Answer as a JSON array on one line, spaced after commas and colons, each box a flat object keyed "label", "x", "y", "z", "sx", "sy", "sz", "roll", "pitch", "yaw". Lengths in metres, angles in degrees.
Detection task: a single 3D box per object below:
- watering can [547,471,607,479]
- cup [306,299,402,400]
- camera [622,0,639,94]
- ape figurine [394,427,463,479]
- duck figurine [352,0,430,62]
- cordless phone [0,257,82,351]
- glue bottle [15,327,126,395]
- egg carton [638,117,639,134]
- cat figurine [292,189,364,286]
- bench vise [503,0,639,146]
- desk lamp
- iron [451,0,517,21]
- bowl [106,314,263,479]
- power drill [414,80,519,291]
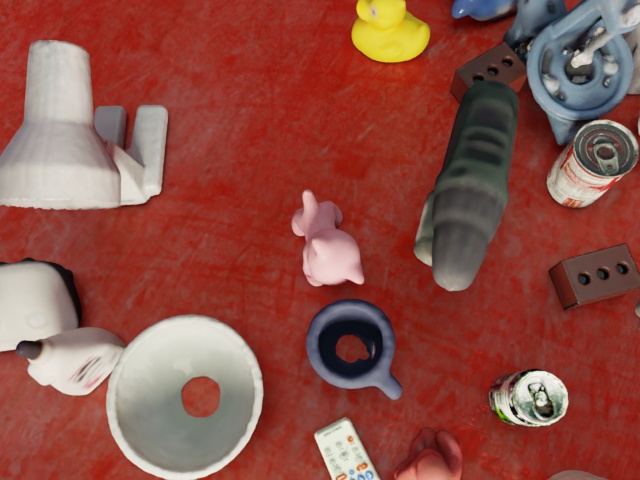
[{"label": "watering can", "x": 0.256, "y": 0.270, "z": 0.510, "sx": 0.173, "sy": 0.194, "sz": 0.101, "roll": -15, "pitch": 73, "yaw": -1}, {"label": "cup", "x": 0.043, "y": 0.125, "z": 0.618, "sx": 0.092, "sy": 0.095, "sz": 0.117, "roll": -42, "pitch": 75, "yaw": -9}, {"label": "camera", "x": 0.434, "y": -0.275, "z": 0.709, "sx": 0.137, "sy": 0.101, "sz": 0.143, "roll": -11, "pitch": 73, "yaw": 0}, {"label": "ape figurine", "x": 0.114, "y": 0.234, "z": 0.583, "sx": 0.078, "sy": 0.092, "sz": 0.076, "roll": -20, "pitch": 73, "yaw": -2}, {"label": "duck figurine", "x": 0.092, "y": -0.284, "z": 0.740, "sx": 0.104, "sy": 0.086, "sz": 0.077, "roll": 15, "pitch": 75, "yaw": 8}, {"label": "cordless phone", "x": -0.359, "y": 0.061, "z": 0.615, "sx": 0.147, "sy": 0.185, "sz": 0.094, "roll": -13, "pitch": 73, "yaw": 0}, {"label": "glue bottle", "x": -0.266, "y": 0.123, "z": 0.597, "sx": 0.037, "sy": 0.173, "sz": 0.078, "roll": 34, "pitch": 79, "yaw": 13}, {"label": "egg carton", "x": 0.461, "y": -0.125, "z": 0.679, "sx": 0.150, "sy": 0.069, "sz": 0.107, "roll": -7, "pitch": 73, "yaw": 2}, {"label": "cat figurine", "x": 0.006, "y": 0.002, "z": 0.645, "sx": 0.067, "sy": 0.118, "sz": 0.127, "roll": -19, "pitch": 73, "yaw": -2}, {"label": "bench vise", "x": 0.273, "y": -0.230, "z": 0.643, "sx": 0.121, "sy": 0.220, "sz": 0.207, "roll": -34, "pitch": 74, "yaw": -6}, {"label": "desk lamp", "x": -0.263, "y": -0.107, "z": 0.644, "sx": 0.118, "sy": 0.213, "sz": 0.203, "roll": -1, "pitch": 73, "yaw": 4}, {"label": "iron", "x": 0.270, "y": -0.394, "z": 0.733, "sx": 0.258, "sy": 0.141, "sz": 0.118, "roll": -26, "pitch": 73, "yaw": -4}, {"label": "bowl", "x": -0.139, "y": 0.169, "z": 0.627, "sx": 0.167, "sy": 0.075, "sz": 0.167, "roll": -1, "pitch": 73, "yaw": 3}, {"label": "power drill", "x": 0.150, "y": -0.037, "z": 0.600, "sx": 0.075, "sy": 0.208, "sz": 0.230, "roll": 14, "pitch": 75, "yaw": 8}]
